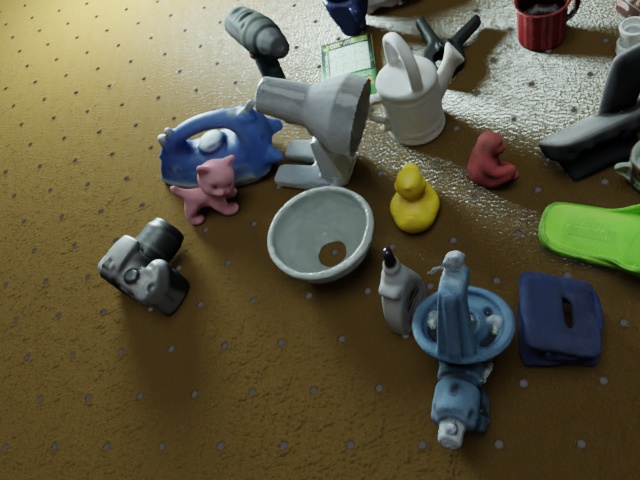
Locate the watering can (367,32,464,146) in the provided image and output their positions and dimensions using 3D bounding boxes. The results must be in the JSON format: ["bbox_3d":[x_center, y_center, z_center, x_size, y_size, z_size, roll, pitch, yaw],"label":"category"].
[{"bbox_3d":[0.148,-0.257,0.929,0.173,0.194,0.100,-45,55,-12],"label":"watering can"}]

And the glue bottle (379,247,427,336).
[{"bbox_3d":[0.103,0.059,0.752,0.037,0.173,0.078,14,64,27],"label":"glue bottle"}]

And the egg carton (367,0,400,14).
[{"bbox_3d":[0.137,-0.534,1.191,0.150,0.070,0.107,-16,55,10],"label":"egg carton"}]

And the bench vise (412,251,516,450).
[{"bbox_3d":[0.170,0.122,0.658,0.121,0.220,0.207,-13,55,11],"label":"bench vise"}]

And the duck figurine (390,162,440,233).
[{"bbox_3d":[0.140,-0.070,0.877,0.077,0.086,0.104,-4,57,17],"label":"duck figurine"}]

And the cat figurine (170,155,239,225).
[{"bbox_3d":[-0.195,-0.094,0.992,0.127,0.118,0.067,-17,54,9],"label":"cat figurine"}]

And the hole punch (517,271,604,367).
[{"bbox_3d":[0.297,0.095,0.711,0.101,0.091,0.108,-4,57,17],"label":"hole punch"}]

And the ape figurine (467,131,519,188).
[{"bbox_3d":[0.259,-0.128,0.869,0.076,0.092,0.078,-12,55,12],"label":"ape figurine"}]

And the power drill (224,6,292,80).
[{"bbox_3d":[-0.090,-0.327,1.050,0.075,0.209,0.229,-37,54,-6],"label":"power drill"}]

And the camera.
[{"bbox_3d":[-0.283,0.032,0.952,0.142,0.101,0.137,22,68,30],"label":"camera"}]

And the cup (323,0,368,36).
[{"bbox_3d":[0.065,-0.453,1.148,0.091,0.095,0.117,-25,53,3],"label":"cup"}]

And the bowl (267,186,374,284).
[{"bbox_3d":[0.008,0.003,0.884,0.167,0.075,0.167,-9,56,14],"label":"bowl"}]

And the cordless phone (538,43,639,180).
[{"bbox_3d":[0.388,-0.187,0.804,0.147,0.185,0.094,-28,53,1],"label":"cordless phone"}]

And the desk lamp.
[{"bbox_3d":[-0.005,-0.173,0.916,0.202,0.214,0.118,7,61,24],"label":"desk lamp"}]

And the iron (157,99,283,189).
[{"bbox_3d":[-0.201,-0.174,1.031,0.258,0.142,0.118,-12,55,12],"label":"iron"}]
